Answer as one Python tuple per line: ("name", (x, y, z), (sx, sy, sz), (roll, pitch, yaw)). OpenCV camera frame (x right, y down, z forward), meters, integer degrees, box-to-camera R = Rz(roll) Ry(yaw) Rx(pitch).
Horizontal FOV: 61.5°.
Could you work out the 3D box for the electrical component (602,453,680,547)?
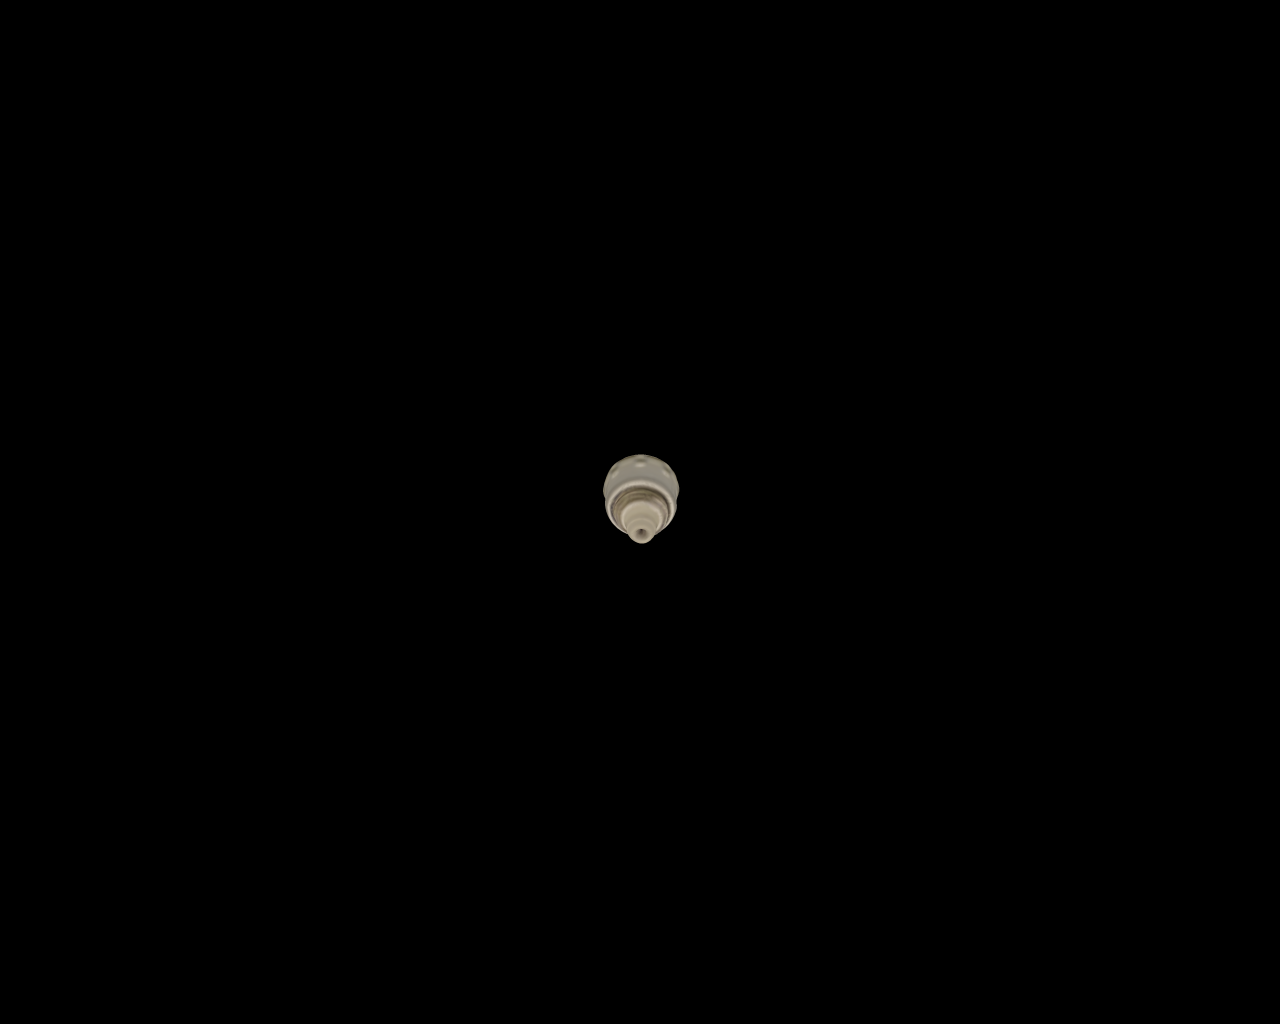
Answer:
("electrical component", (0.001, -0.003, 0.650), (0.048, 0.048, 0.062), (0, 32, 0))
